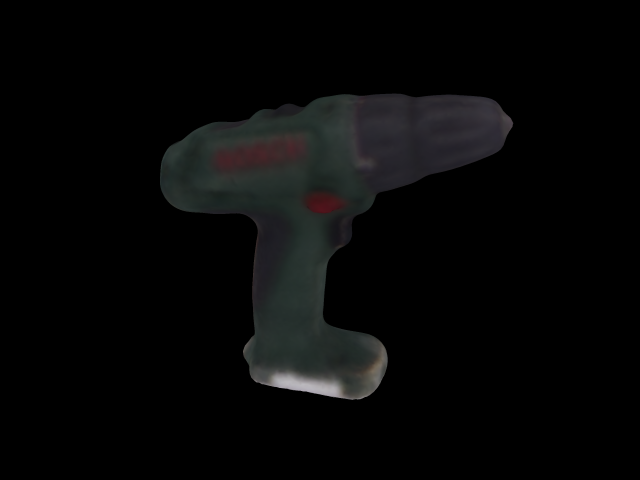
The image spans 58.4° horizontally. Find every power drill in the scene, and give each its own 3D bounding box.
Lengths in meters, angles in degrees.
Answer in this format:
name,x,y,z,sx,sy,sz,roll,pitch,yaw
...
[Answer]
name,x,y,z,sx,sy,sz,roll,pitch,yaw
power drill,0.004,0.001,0.400,0.229,0.208,0.076,6,24,14
